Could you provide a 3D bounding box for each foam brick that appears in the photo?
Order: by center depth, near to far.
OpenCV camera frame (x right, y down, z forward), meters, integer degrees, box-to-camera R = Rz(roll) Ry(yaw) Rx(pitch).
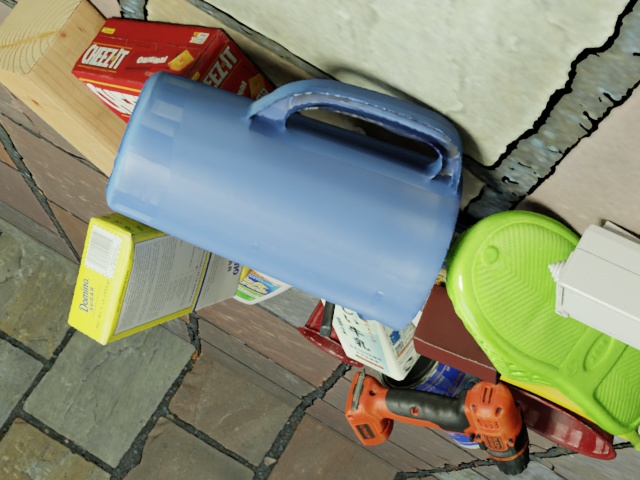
[{"bbox_3d":[0.123,0.081,0.902,0.078,0.053,0.051,22,165,16],"label":"foam brick"}]

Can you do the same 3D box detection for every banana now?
[{"bbox_3d":[0.232,0.143,1.049,0.198,0.037,0.069,25,-175,17],"label":"banana"}]

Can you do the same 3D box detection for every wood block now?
[{"bbox_3d":[-0.206,-0.133,1.010,0.091,0.090,0.206,20,162,42],"label":"wood block"}]

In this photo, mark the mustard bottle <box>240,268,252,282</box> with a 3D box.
[{"bbox_3d":[-0.093,-0.021,1.176,0.096,0.058,0.192,43,152,1],"label":"mustard bottle"}]

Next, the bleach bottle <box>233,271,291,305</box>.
[{"bbox_3d":[-0.078,0.026,1.345,0.102,0.068,0.251,35,163,-9],"label":"bleach bottle"}]

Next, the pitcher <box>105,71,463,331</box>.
[{"bbox_3d":[-0.023,-0.041,0.777,0.242,0.149,0.145,20,174,-8],"label":"pitcher"}]

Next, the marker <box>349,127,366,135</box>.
[{"bbox_3d":[0.046,-0.055,0.891,0.020,0.020,0.121,24,164,29],"label":"marker"}]

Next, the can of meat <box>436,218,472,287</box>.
[{"bbox_3d":[0.112,0.016,0.918,0.084,0.057,0.102,25,166,15],"label":"can of meat"}]

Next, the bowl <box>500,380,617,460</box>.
[{"bbox_3d":[0.256,0.175,1.158,0.162,0.055,0.162,30,166,8],"label":"bowl"}]

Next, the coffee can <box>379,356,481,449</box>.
[{"bbox_3d":[0.153,0.168,1.255,0.140,0.102,0.103,39,164,-29],"label":"coffee can"}]

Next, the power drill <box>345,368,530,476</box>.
[{"bbox_3d":[0.133,0.201,1.168,0.188,0.057,0.184,2,146,21],"label":"power drill"}]

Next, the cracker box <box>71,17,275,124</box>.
[{"bbox_3d":[-0.091,-0.095,0.934,0.164,0.072,0.213,16,159,45],"label":"cracker box"}]

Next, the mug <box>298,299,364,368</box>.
[{"bbox_3d":[0.038,0.105,1.323,0.093,0.081,0.117,19,161,41],"label":"mug"}]

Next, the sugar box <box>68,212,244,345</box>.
[{"bbox_3d":[-0.122,0.016,0.865,0.048,0.093,0.176,26,-159,21],"label":"sugar box"}]
